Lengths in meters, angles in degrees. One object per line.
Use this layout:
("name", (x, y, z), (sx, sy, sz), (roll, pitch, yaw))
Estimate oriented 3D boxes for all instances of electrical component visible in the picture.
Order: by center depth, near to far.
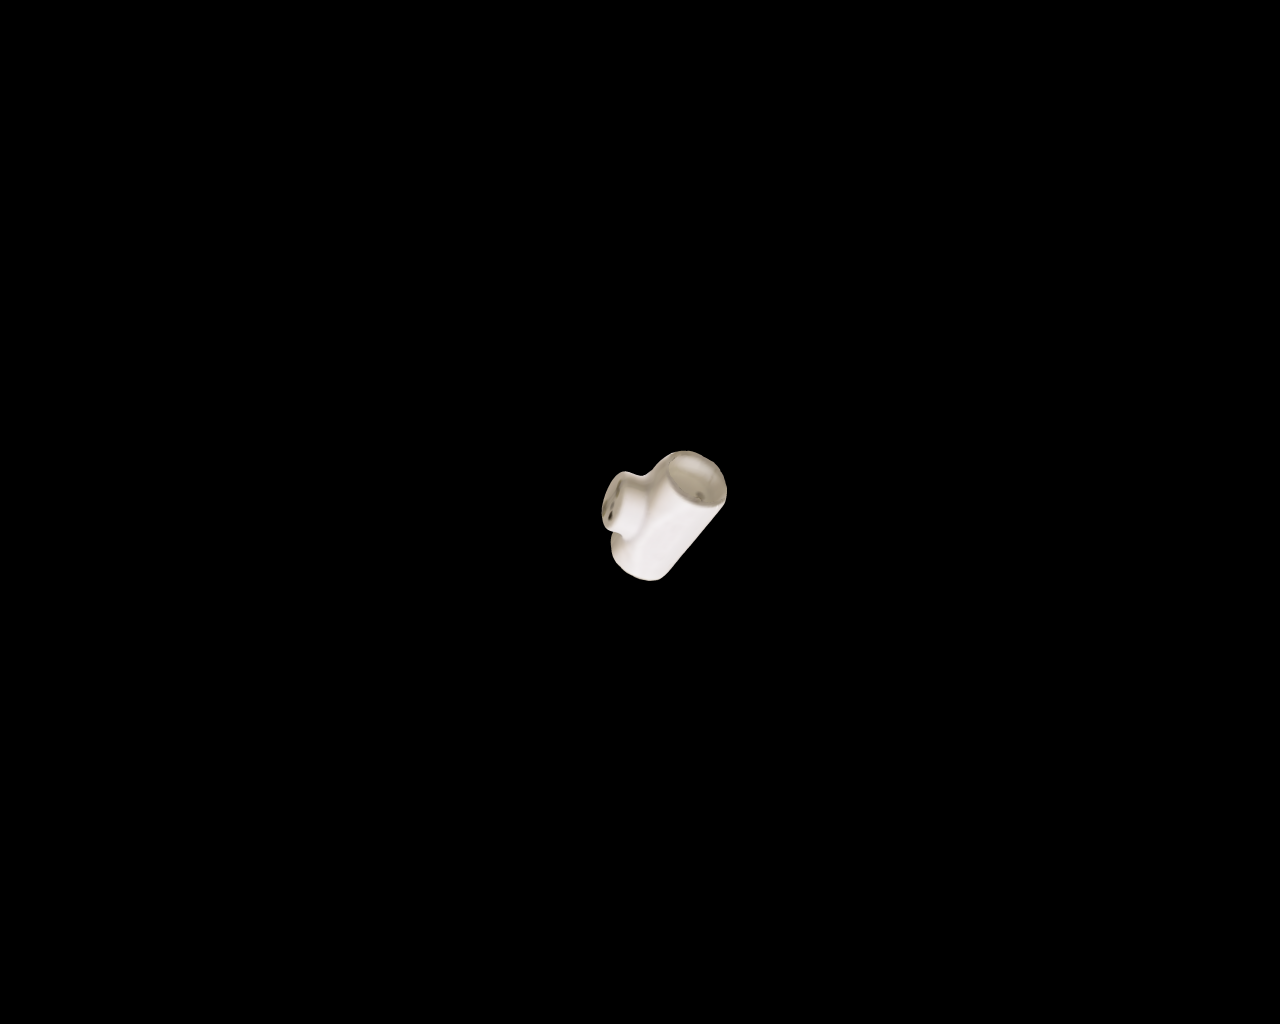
("electrical component", (0.001, -0.003, 0.650), (0.079, 0.044, 0.077), (19, -46, -19))
